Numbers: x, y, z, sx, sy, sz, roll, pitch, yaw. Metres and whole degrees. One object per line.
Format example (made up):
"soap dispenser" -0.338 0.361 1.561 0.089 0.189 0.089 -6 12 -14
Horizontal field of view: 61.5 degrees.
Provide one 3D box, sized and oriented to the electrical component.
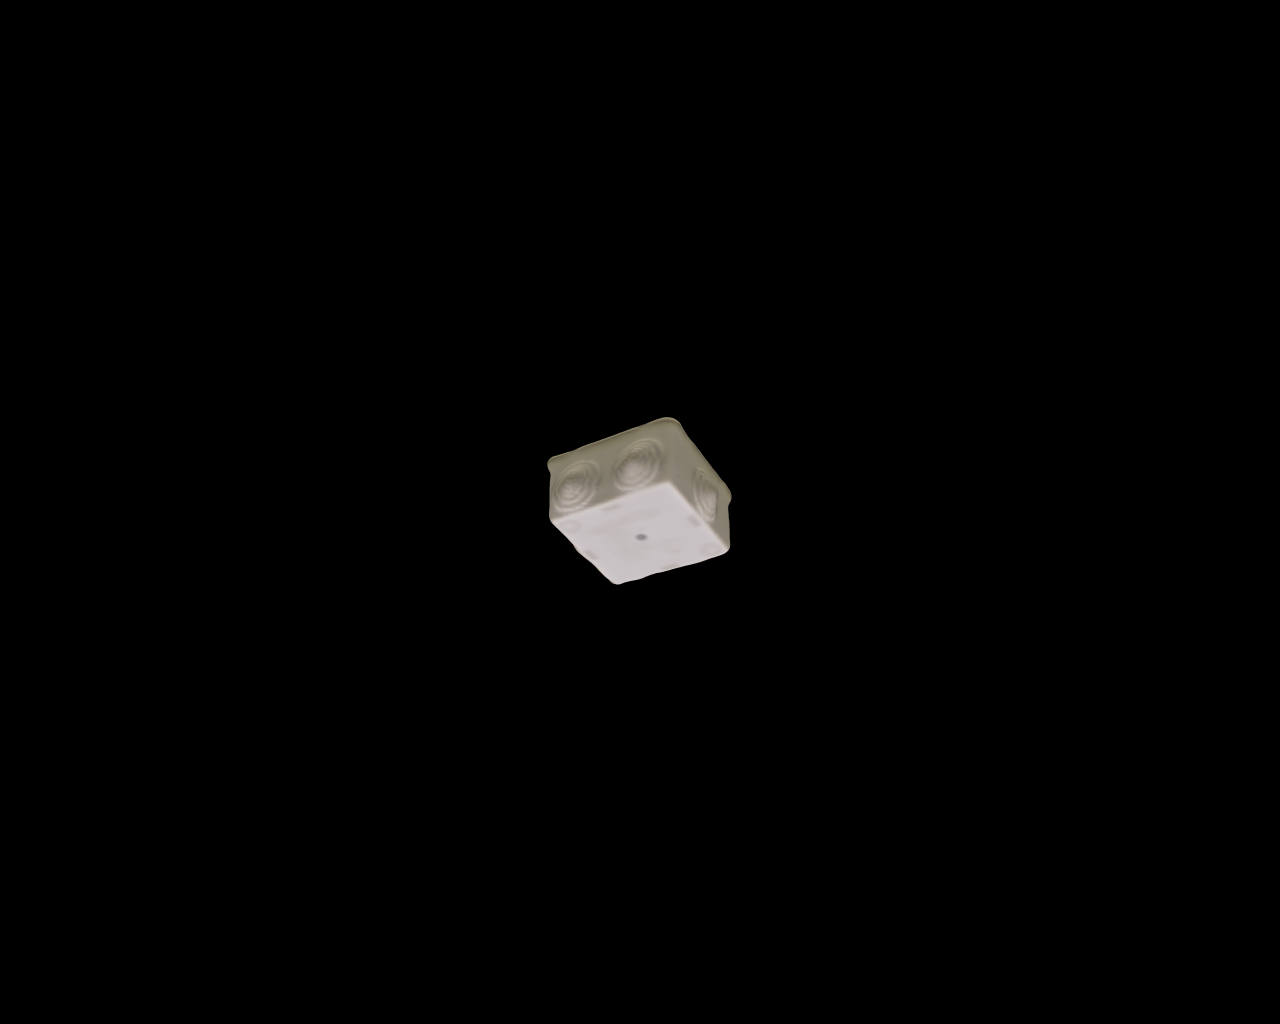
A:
"electrical component" 0.001 -0.003 0.650 0.099 0.048 0.099 -17 -40 22
